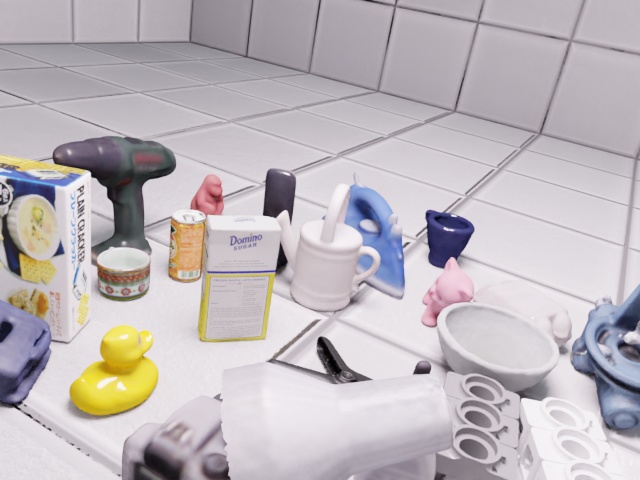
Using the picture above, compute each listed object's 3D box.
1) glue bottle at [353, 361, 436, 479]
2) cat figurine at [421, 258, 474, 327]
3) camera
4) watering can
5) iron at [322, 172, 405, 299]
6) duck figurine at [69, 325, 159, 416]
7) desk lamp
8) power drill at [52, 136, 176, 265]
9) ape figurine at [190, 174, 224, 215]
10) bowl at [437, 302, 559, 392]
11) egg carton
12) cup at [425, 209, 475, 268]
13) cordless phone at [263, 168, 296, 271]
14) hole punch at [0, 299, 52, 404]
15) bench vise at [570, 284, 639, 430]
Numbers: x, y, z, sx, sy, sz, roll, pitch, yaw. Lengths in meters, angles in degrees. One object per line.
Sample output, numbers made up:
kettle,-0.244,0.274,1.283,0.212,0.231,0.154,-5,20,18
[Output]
glue bottle,0.083,0.189,0.553,0.078,0.173,0.037,14,25,8
cat figurine,0.206,0.078,0.910,0.067,0.118,0.128,12,25,4
camera,-0.093,0.200,0.545,0.142,0.101,0.137,20,26,21
watering can,0.008,0.004,0.896,0.173,0.194,0.101,6,25,-9
iron,0.100,-0.018,1.045,0.119,0.141,0.257,-2,27,-25
duck figurine,-0.228,0.138,0.643,0.077,0.086,0.105,25,28,29
desk lamp,0.013,0.196,0.460,0.203,0.213,0.117,5,25,-12
power drill,-0.317,-0.066,0.899,0.075,0.208,0.230,19,26,18
ape figurine,-0.214,-0.084,1.120,0.076,0.092,0.078,21,27,22
bowl,0.238,0.160,0.797,0.167,0.075,0.167,9,25,-4
egg carton,0.323,0.122,0.920,0.107,0.069,0.149,-7,30,-34
cup,0.237,-0.001,1.119,0.092,0.095,0.117,-5,29,-31
cordless phone,-0.110,-0.042,0.960,0.147,0.185,0.094,11,25,1
hole punch,-0.358,0.114,0.635,0.101,0.091,0.108,7,25,-8
bench vise,0.413,0.116,0.787,0.121,0.220,0.207,6,25,-10
